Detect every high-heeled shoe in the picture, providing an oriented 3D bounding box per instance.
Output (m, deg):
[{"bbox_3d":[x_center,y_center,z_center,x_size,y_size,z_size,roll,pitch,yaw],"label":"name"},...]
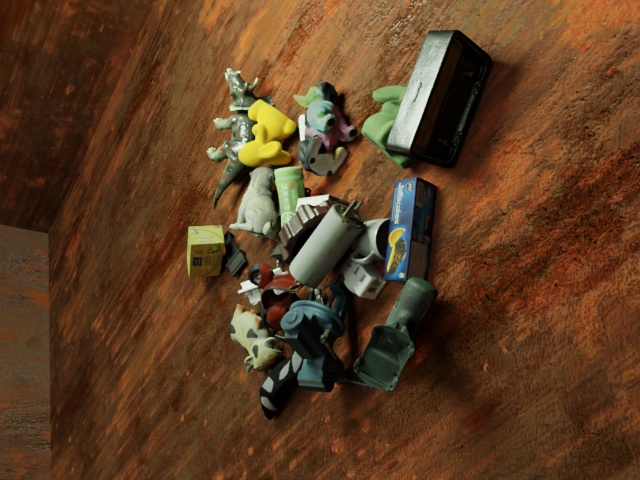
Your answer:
[{"bbox_3d":[-0.053,0.319,1.224,0.145,0.086,0.248,15,110,23],"label":"high-heeled shoe"}]

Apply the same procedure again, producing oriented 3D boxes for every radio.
[{"bbox_3d":[0.222,-0.252,0.990,0.073,0.131,0.229,30,102,51],"label":"radio"}]

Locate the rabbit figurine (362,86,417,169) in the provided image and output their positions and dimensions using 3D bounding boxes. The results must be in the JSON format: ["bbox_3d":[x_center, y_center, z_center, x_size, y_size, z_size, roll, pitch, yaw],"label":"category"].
[{"bbox_3d":[0.175,-0.252,1.092,0.170,0.121,0.159,-47,36,6],"label":"rabbit figurine"}]

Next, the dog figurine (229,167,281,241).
[{"bbox_3d":[-0.146,-0.105,1.413,0.173,0.121,0.190,11,83,47],"label":"dog figurine"}]

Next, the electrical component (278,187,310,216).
[{"bbox_3d":[-0.067,-0.075,1.361,0.075,0.047,0.119,-5,73,51],"label":"electrical component"}]

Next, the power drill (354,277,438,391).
[{"bbox_3d":[0.128,0.185,0.931,0.086,0.207,0.232,30,106,18],"label":"power drill"}]

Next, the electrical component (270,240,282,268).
[{"bbox_3d":[-0.085,0.031,1.356,0.102,0.045,0.078,-15,38,48],"label":"electrical component"}]

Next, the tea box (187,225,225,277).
[{"bbox_3d":[-0.337,0.035,1.573,0.169,0.098,0.068,108,152,-51],"label":"tea box"}]

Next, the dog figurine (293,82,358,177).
[{"bbox_3d":[-0.007,-0.279,1.309,0.191,0.108,0.219,-60,36,23],"label":"dog figurine"}]

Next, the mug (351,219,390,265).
[{"bbox_3d":[0.103,0.009,1.089,0.109,0.080,0.107,-54,27,-20],"label":"mug"}]

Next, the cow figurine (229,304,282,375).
[{"bbox_3d":[-0.163,0.252,1.346,0.195,0.085,0.127,23,91,49],"label":"cow figurine"}]

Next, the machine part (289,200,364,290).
[{"bbox_3d":[0.012,0.014,1.086,0.243,0.079,0.079,-55,42,24],"label":"machine part"}]

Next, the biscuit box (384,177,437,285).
[{"bbox_3d":[0.173,-0.016,1.033,0.063,0.059,0.202,-3,76,51],"label":"biscuit box"}]

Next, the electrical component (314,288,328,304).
[{"bbox_3d":[-0.007,0.159,1.221,0.063,0.021,0.094,-25,70,37],"label":"electrical component"}]

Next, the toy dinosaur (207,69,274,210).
[{"bbox_3d":[-0.234,-0.290,1.591,0.192,0.131,0.404,-2,83,51],"label":"toy dinosaur"}]

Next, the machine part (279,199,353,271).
[{"bbox_3d":[-0.002,-0.003,1.158,0.179,0.179,0.056,-55,39,24],"label":"machine part"}]

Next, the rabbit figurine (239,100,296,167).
[{"bbox_3d":[-0.143,-0.264,1.461,0.162,0.121,0.173,42,91,26],"label":"rabbit figurine"}]

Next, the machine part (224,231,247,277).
[{"bbox_3d":[-0.253,0.037,1.564,0.084,0.039,0.139,-54,44,30],"label":"machine part"}]

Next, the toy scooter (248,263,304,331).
[{"bbox_3d":[-0.085,0.133,1.260,0.135,0.075,0.183,-6,115,22],"label":"toy scooter"}]

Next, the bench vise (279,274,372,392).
[{"bbox_3d":[0.018,0.181,1.102,0.129,0.223,0.240,-18,35,43],"label":"bench vise"}]
